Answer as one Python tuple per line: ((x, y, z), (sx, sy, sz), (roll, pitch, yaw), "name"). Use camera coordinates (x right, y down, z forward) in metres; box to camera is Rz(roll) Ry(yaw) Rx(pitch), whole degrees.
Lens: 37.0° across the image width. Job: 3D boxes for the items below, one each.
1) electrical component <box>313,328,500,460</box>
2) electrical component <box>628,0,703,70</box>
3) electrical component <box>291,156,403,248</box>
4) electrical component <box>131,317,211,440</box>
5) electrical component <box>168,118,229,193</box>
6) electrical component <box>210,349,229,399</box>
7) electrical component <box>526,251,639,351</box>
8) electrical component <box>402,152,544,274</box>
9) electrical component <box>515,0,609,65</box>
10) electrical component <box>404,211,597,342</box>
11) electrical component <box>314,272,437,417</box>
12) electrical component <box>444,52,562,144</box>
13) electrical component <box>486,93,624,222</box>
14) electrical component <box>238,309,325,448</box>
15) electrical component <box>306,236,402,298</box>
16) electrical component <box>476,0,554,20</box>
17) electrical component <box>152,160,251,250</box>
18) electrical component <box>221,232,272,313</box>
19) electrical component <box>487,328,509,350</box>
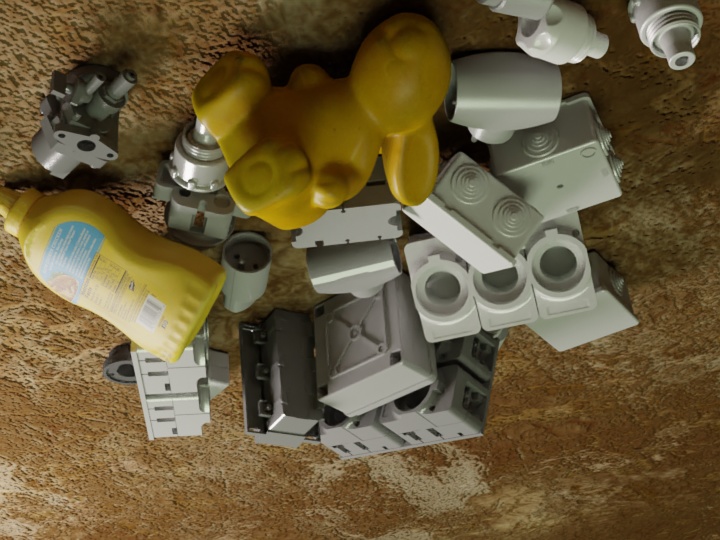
((0.040, 0.117, 1.074), (0.186, 0.105, 0.060), (-18, 135, 41), "electrical component")
((0.210, -0.164, 0.725), (0.048, 0.062, 0.048), (-4, 148, -3), "electrical component")
((-0.014, -0.058, 0.865), (0.089, 0.055, 0.050), (-6, 148, 1), "electrical component")
((-0.173, 0.071, 1.000), (0.060, 0.105, 0.186), (-2, 148, -7), "electrical component")
((-0.117, -0.092, 0.804), (0.048, 0.048, 0.062), (3, 141, -15), "electrical component")
((-0.177, 0.133, 1.128), (0.047, 0.075, 0.083), (16, 142, -32), "electrical component")
((0.213, 0.031, 1.055), (0.100, 0.048, 0.100), (-23, 144, 26), "electrical component")
((0.089, -0.045, 0.851), (0.100, 0.048, 0.100), (38, 172, -4), "electrical component")
((0.141, -0.161, 0.736), (0.062, 0.043, 0.043), (12, 144, -28), "electrical component")
((0.122, 0.001, 0.936), (0.150, 0.089, 0.061), (-12, -171, 10), "electrical component")
((0.013, 0.069, 1.026), (0.109, 0.108, 0.056), (-28, 139, 31), "electrical component")
((0.101, -0.120, 0.795), (0.077, 0.043, 0.079), (-1, 148, -8), "electrical component")
((0.155, -0.084, 0.857), (0.100, 0.048, 0.099), (-19, 146, 18), "electrical component")
((-0.074, 0.104, 1.056), (0.079, 0.121, 0.063), (13, 141, -28), "electrical component")
((0.000, 0.000, 0.973), (0.077, 0.043, 0.079), (-13, 148, 11), "electrical component")
((0.090, -0.186, 0.690), (0.078, 0.040, 0.040), (6, 147, -19), "electrical component")
((-0.125, -0.052, 0.853), (0.078, 0.058, 0.057), (13, 146, -9), "electrical component")
((-0.104, 0.006, 0.965), (0.043, 0.043, 0.081), (1, 148, -11), "electrical component")
((0.128, 0.060, 1.093), (0.043, 0.043, 0.081), (0, 148, -10), "electrical component")
